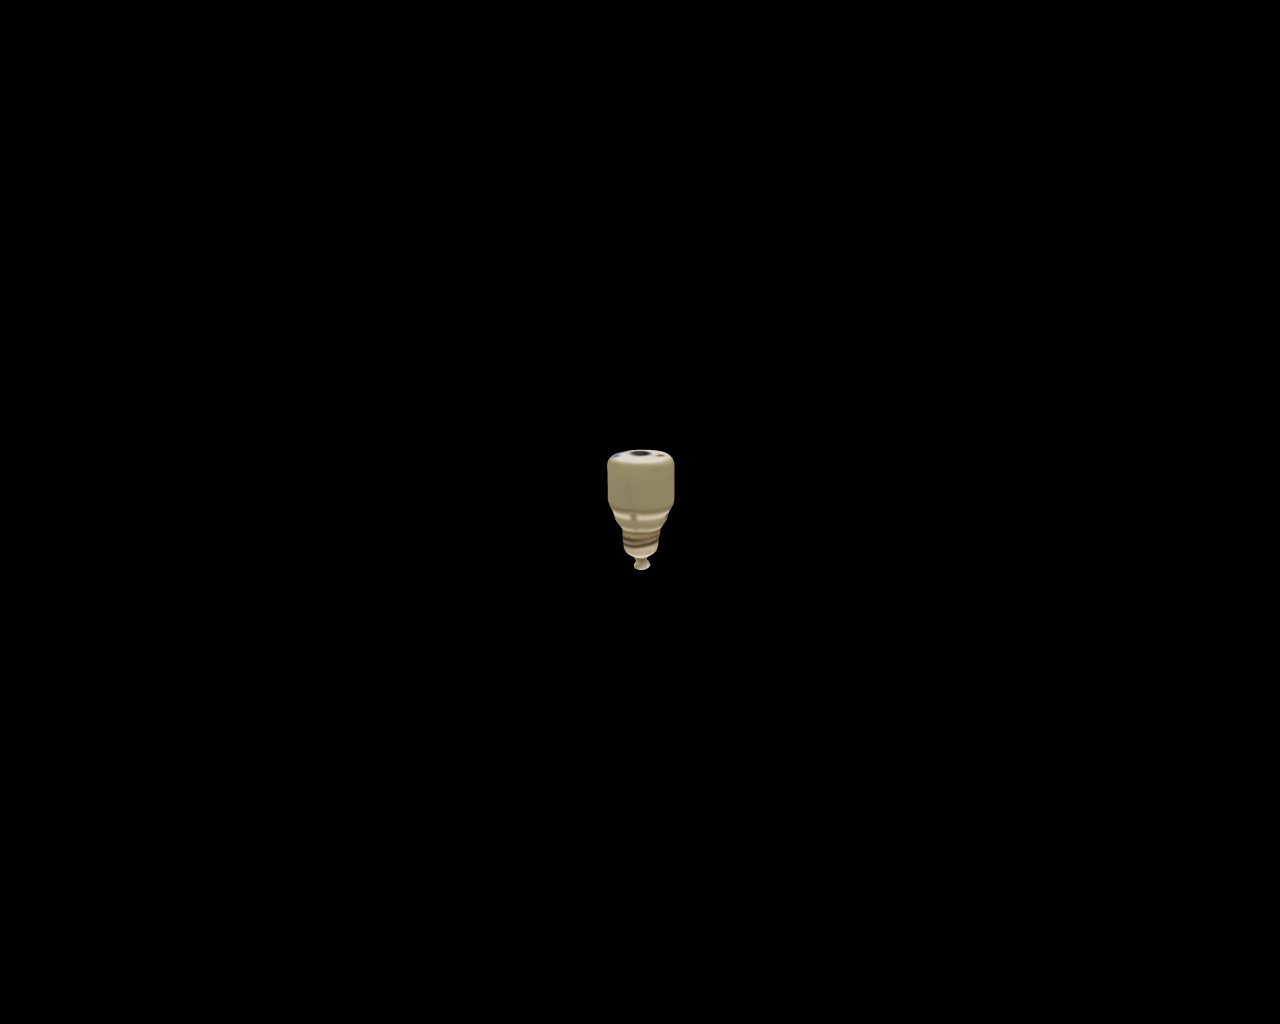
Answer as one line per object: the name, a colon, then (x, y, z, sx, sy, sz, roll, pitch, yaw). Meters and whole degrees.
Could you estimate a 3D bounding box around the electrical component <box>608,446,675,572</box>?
electrical component: (0.001, -0.003, 0.650, 0.040, 0.078, 0.040, 0, 16, 0)
